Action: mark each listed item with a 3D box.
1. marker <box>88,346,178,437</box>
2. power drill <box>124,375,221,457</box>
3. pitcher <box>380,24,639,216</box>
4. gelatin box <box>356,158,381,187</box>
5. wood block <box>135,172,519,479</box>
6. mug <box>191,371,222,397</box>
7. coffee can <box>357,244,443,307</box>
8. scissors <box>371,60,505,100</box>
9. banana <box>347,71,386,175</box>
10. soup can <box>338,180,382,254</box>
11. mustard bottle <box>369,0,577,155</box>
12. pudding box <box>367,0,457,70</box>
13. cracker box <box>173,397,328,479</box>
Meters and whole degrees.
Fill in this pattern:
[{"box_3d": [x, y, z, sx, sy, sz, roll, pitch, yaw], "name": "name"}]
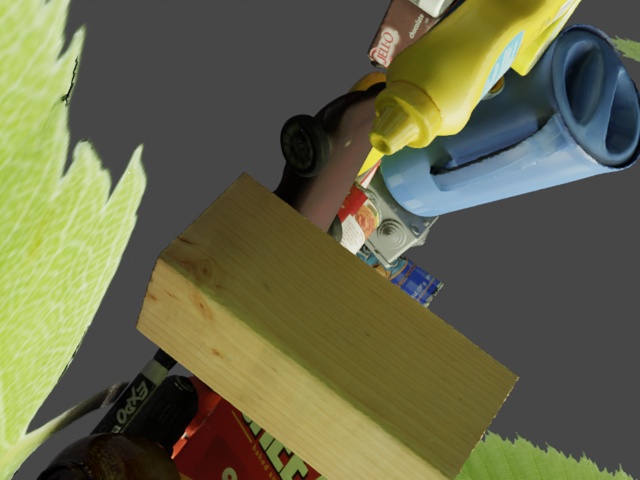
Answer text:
[{"box_3d": [-0.135, 0.115, 0.766, 0.121, 0.020, 0.020, -52, 173, -11], "name": "marker"}, {"box_3d": [-0.137, 0.170, 0.883, 0.184, 0.057, 0.187, -51, 172, 13], "name": "power drill"}, {"box_3d": [0.165, -0.095, 1.003, 0.243, 0.149, 0.145, -19, -118, 48], "name": "pitcher"}, {"box_3d": [0.012, -0.036, 0.965, 0.089, 0.030, 0.073, -50, 174, -25], "name": "gelatin box"}, {"box_3d": [0.001, 0.068, 0.646, 0.090, 0.206, 0.090, -48, 171, -37], "name": "wood block"}, {"box_3d": [-0.063, 0.082, 0.822, 0.093, 0.081, 0.117, -57, 172, 31], "name": "mug"}, {"box_3d": [0.046, 0.046, 1.149, 0.102, 0.140, 0.103, -52, 173, -9], "name": "coffee can"}, {"box_3d": [0.091, -0.162, 0.857, 0.016, 0.096, 0.201, -21, 163, 35], "name": "scissors"}, {"box_3d": [0.035, -0.091, 0.833, 0.069, 0.037, 0.198, -31, 170, -2], "name": "banana"}, {"box_3d": [-0.006, 0.001, 0.865, 0.102, 0.068, 0.068, -50, 173, -24], "name": "soup can"}, {"box_3d": [0.094, -0.118, 0.646, 0.191, 0.058, 0.096, -48, 178, -24], "name": "mustard bottle"}, {"box_3d": [0.084, -0.173, 0.720, 0.089, 0.039, 0.114, -48, 173, -35], "name": "pudding box"}, {"box_3d": [-0.034, 0.200, 0.748, 0.071, 0.164, 0.214, 4, 131, -50], "name": "cracker box"}]
